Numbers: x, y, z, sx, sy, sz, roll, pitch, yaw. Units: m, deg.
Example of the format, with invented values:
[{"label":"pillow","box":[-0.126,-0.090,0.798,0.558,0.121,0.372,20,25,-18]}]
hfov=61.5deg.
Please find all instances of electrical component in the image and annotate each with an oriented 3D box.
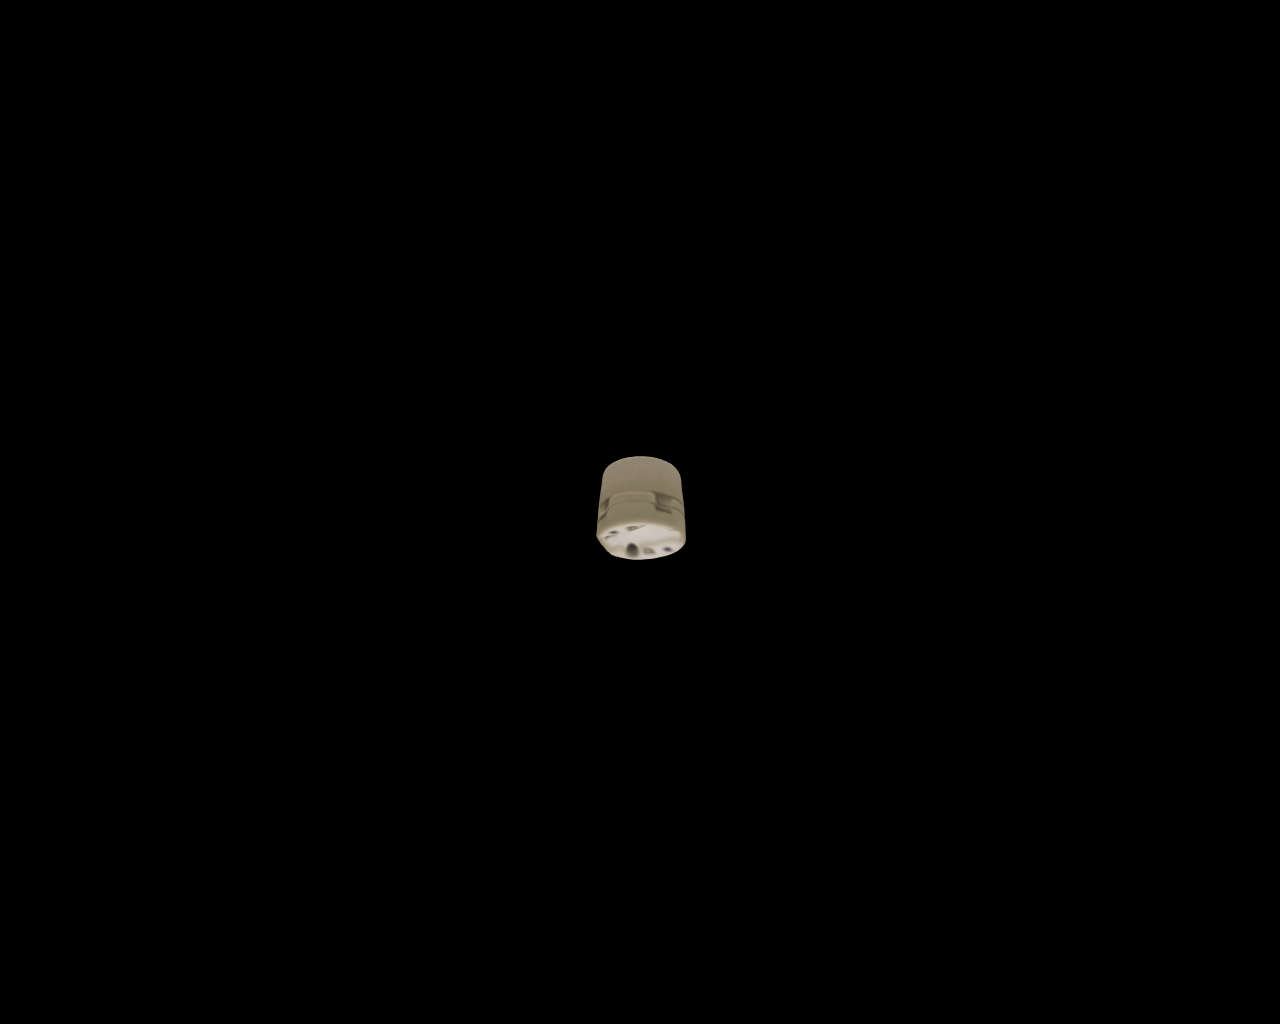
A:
[{"label":"electrical component","box":[0.001,-0.003,0.650,0.055,0.047,0.055,0,-28,0]}]
